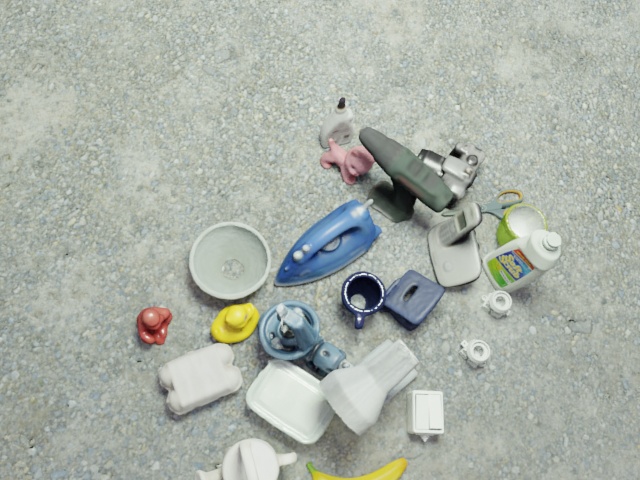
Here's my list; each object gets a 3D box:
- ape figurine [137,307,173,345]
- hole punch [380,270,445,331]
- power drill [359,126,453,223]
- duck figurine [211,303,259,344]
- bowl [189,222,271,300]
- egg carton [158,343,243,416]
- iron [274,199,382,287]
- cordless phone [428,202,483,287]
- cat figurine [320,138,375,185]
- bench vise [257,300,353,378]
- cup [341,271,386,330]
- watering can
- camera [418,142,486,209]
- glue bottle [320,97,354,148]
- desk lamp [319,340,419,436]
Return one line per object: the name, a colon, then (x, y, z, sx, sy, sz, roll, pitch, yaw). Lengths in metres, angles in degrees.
ape figurine: (-0.330, 0.162, 1.133, 0.078, 0.092, 0.076, -38, 78, -16)
hole punch: (0.189, 0.122, 1.194, 0.101, 0.091, 0.109, 40, 72, 9)
power drill: (0.165, -0.124, 1.216, 0.229, 0.208, 0.076, 35, 71, 7)
duck figurine: (-0.172, 0.162, 1.150, 0.105, 0.086, 0.077, -30, 76, -14)
bowl: (-0.185, 0.051, 1.194, 0.167, 0.075, 0.167, 2, 70, -4)
egg carton: (-0.232, 0.268, 1.116, 0.150, 0.069, 0.107, -22, 74, -12)
iron: (0.011, 0.004, 1.193, 0.259, 0.141, 0.118, -36, 77, -16)
cordless phone: (0.297, 0.011, 1.193, 0.094, 0.185, 0.147, -9, 72, -8)
cat figurine: (0.068, -0.184, 1.277, 0.127, 0.118, 0.067, 34, 71, 7)
bench vise: (-0.022, 0.177, 1.087, 0.207, 0.220, 0.121, 16, 70, 1)
cup: (0.083, 0.133, 1.179, 0.091, 0.095, 0.118, 9, 70, -1)
watering can: (-0.129, 0.408, 1.010, 0.173, 0.194, 0.101, -33, 76, -15)
camera: (0.287, -0.168, 1.300, 0.136, 0.101, 0.143, 29, 71, 6)
glue bottle: (0.043, -0.266, 1.274, 0.078, 0.173, 0.037, -14, 72, -9)
desk lamp: (0.098, 0.263, 1.071, 0.203, 0.213, 0.118, -37, 77, -16)
